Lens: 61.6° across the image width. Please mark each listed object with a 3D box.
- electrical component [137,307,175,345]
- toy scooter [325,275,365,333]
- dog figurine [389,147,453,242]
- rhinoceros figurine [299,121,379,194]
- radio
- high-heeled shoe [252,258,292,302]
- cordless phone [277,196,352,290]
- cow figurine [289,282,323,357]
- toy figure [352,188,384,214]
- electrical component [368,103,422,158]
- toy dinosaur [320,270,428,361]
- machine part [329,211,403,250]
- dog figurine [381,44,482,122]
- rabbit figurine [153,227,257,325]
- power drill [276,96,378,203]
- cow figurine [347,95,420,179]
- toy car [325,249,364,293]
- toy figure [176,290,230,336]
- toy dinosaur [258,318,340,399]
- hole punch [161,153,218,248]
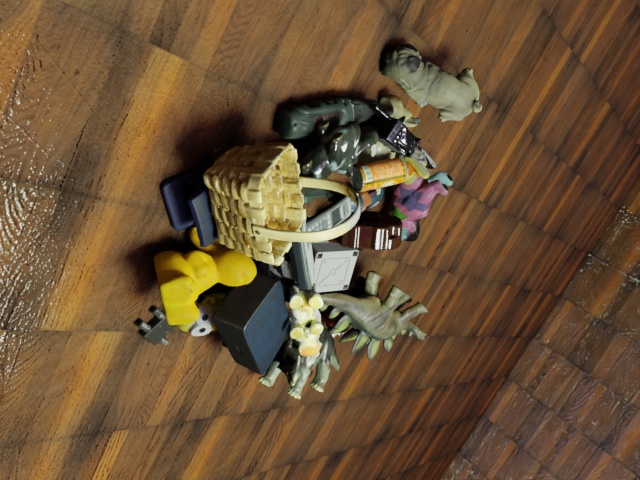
[{"bbox_3d":[-0.312,0.169,1.044,0.063,0.021,0.093,-43,140,-13],"label":"electrical component"},{"bbox_3d":[0.090,0.156,1.394,0.184,0.075,0.135,-23,139,-39],"label":"toy scooter"},{"bbox_3d":[0.197,-0.097,1.285,0.219,0.191,0.108,-44,-173,29],"label":"dog figurine"},{"bbox_3d":[0.026,-0.153,0.979,0.190,0.073,0.111,-37,133,-16],"label":"rhinoceros figurine"},{"bbox_3d":[-0.126,0.163,1.063,0.131,0.073,0.229,-58,160,-28],"label":"radio"},{"bbox_3d":[-0.083,0.042,1.135,0.145,0.086,0.248,-59,144,-3],"label":"high-heeled shoe"},{"bbox_3d":[-0.002,-0.002,1.074,0.184,0.089,0.146,-33,130,-33],"label":"cordless phone"},{"bbox_3d":[-0.033,0.158,1.121,0.068,0.098,0.167,-4,121,-7],"label":"cow figurine"},{"bbox_3d":[0.094,-0.092,1.190,0.154,0.058,0.064,-33,160,-54],"label":"toy figure"},{"bbox_3d":[0.135,-0.214,1.053,0.119,0.075,0.047,30,93,-35],"label":"electrical component"},{"bbox_3d":[0.123,0.185,1.315,0.471,0.105,0.198,32,89,-40],"label":"toy dinosaur"},{"bbox_3d":[0.098,-0.026,1.181,0.179,0.180,0.056,-10,112,-41],"label":"machine part"},{"bbox_3d":[0.231,-0.319,1.097,0.190,0.173,0.121,3,106,-55],"label":"dog figurine"},{"bbox_3d":[-0.203,0.058,0.959,0.173,0.162,0.121,-13,130,-11],"label":"rabbit figurine"},{"bbox_3d":[0.012,-0.178,1.054,0.232,0.086,0.207,-10,129,-39],"label":"power drill"},{"bbox_3d":[0.138,-0.212,1.150,0.127,0.086,0.194,-11,124,-33],"label":"cow figurine"},{"bbox_3d":[0.043,0.064,1.295,0.089,0.053,0.202,-6,127,-49],"label":"toy car"},{"bbox_3d":[-0.210,0.143,1.081,0.180,0.089,0.082,-9,95,-53],"label":"toy figure"},{"bbox_3d":[-0.025,0.277,1.341,0.404,0.131,0.192,2,113,-66],"label":"toy dinosaur"},{"bbox_3d":[-0.196,-0.063,0.929,0.116,0.092,0.142,-33,135,-28],"label":"hole punch"}]
